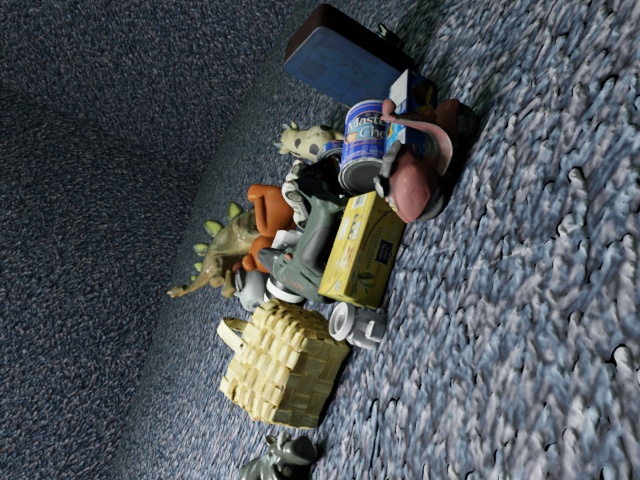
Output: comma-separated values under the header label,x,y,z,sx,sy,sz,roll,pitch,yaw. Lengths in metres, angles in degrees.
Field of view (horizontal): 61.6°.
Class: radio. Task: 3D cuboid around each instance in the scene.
label,x,y,z,sx,sy,sz,roll,pitch,yaw
radio,0.059,-0.327,1.005,0.131,0.229,0.073,-38,38,47

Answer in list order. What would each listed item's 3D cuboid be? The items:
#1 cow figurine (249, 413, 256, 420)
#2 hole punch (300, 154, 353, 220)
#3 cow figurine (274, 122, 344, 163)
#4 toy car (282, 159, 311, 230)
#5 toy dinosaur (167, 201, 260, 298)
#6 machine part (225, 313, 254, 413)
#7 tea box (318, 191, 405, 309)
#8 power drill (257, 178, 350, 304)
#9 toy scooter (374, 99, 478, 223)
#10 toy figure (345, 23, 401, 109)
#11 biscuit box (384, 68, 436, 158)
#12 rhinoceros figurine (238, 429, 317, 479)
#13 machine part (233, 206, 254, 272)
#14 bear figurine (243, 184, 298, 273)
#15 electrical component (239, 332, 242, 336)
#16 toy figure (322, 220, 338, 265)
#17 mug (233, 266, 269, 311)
label,x,y,z,sx,sy,sz,roll,pitch,yaw
cow figurine,-0.098,0.260,1.002,0.167,0.098,0.068,-111,3,-61
hole punch,0.040,-0.098,1.007,0.142,0.092,0.115,-16,92,43
cow figurine,-0.025,-0.226,1.263,0.085,0.127,0.195,-66,22,-6
toy car,-0.033,-0.087,1.102,0.201,0.056,0.073,67,-138,-59
toy dinosaur,-0.177,-0.015,1.312,0.471,0.104,0.199,-36,52,-16
machine part,-0.142,0.245,1.125,0.243,0.079,0.079,-69,20,-3
tea box,0.068,0.017,0.842,0.098,0.068,0.169,-5,64,68
power drill,-0.032,-0.004,0.967,0.232,0.086,0.207,36,113,44
toy scooter,0.127,-0.120,0.739,0.183,0.135,0.075,-67,21,5
toy figure,0.103,-0.365,1.152,0.180,0.082,0.089,-54,21,26
biscuit box,0.147,-0.183,0.865,0.059,0.063,0.203,-42,32,48
rhinoceros figurine,-0.067,0.357,0.829,0.190,0.073,0.112,-49,16,44
machine part,-0.181,0.007,1.473,0.201,0.087,0.201,-32,39,56
bear figurine,-0.109,-0.018,1.183,0.132,0.120,0.195,11,85,64
electrical component,-0.150,0.226,1.223,0.102,0.045,0.078,-45,58,52
toy figure,-0.002,-0.002,1.064,0.064,0.058,0.154,111,173,-71
mug,-0.172,0.118,1.311,0.080,0.109,0.107,-60,31,32
